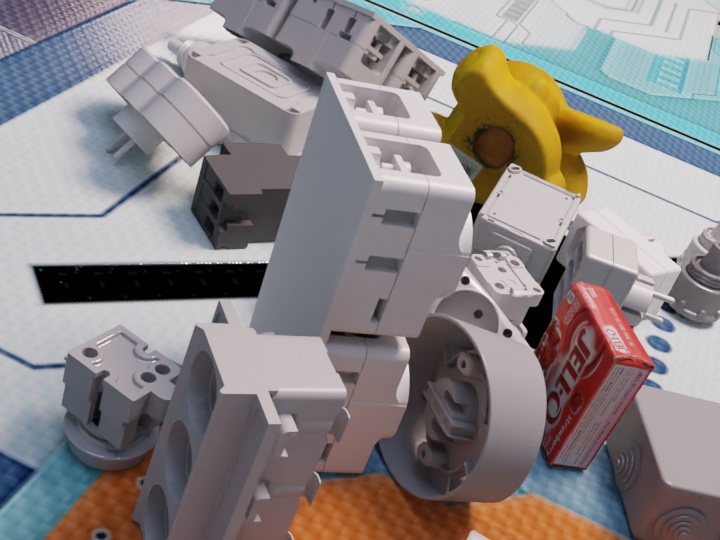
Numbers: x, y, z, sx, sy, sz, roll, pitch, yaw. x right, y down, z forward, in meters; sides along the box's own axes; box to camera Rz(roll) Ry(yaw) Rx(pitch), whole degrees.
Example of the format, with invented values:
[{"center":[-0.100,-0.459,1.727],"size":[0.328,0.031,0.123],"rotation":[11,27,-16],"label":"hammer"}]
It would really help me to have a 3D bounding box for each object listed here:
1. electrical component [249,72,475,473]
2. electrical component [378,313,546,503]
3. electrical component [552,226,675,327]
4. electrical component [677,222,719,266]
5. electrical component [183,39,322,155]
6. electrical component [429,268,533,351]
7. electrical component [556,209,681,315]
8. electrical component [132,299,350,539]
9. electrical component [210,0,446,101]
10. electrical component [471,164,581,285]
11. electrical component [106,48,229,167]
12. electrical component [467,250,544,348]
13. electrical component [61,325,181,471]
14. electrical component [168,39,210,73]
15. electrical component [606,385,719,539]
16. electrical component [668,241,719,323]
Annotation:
[{"center":[-0.004,0.007,0.572],"size":[0.060,0.186,0.105],"rotation":[6,34,-21],"label":"electrical component"},{"center":[0.054,0.077,0.585],"size":[0.064,0.099,0.099],"rotation":[14,32,-21],"label":"electrical component"},{"center":[0.186,0.017,0.774],"size":[0.077,0.065,0.047],"rotation":[20,32,0],"label":"electrical component"},{"center":[0.295,-0.018,0.889],"size":[0.048,0.062,0.048],"rotation":[14,32,-9],"label":"electrical component"},{"center":[-0.082,-0.131,0.860],"size":[0.113,0.057,0.078],"rotation":[32,34,18],"label":"electrical component"},{"center":[0.051,0.044,0.657],"size":[0.077,0.079,0.044],"rotation":[52,3,8],"label":"electrical component"},{"center":[0.214,-0.007,0.843],"size":[0.076,0.047,0.083],"rotation":[-8,41,-37],"label":"electrical component"},{"center":[-0.055,0.086,0.486],"size":[0.063,0.121,0.078],"rotation":[4,35,-28],"label":"electrical component"},{"center":[-0.033,-0.193,0.918],"size":[0.186,0.060,0.105],"rotation":[33,4,40],"label":"electrical component"},{"center":[0.118,-0.024,0.809],"size":[0.062,0.061,0.096],"rotation":[26,40,9],"label":"electrical component"},{"center":[-0.155,-0.109,0.785],"size":[0.052,0.074,0.138],"rotation":[50,-6,-37],"label":"electrical component"},{"center":[0.087,0.026,0.710],"size":[0.042,0.063,0.081],"rotation":[0,37,-27],"label":"electrical component"},{"center":[-0.122,0.067,0.541],"size":[0.066,0.055,0.048],"rotation":[32,34,19],"label":"electrical component"},{"center":[-0.141,-0.181,0.925],"size":[0.061,0.035,0.035],"rotation":[34,35,24],"label":"electrical component"},{"center":[0.201,0.121,0.640],"size":[0.100,0.048,0.099],"rotation":[14,32,-9],"label":"electrical component"},{"center":[0.270,0.007,0.839],"size":[0.048,0.062,0.048],"rotation":[15,32,-9],"label":"electrical component"}]
